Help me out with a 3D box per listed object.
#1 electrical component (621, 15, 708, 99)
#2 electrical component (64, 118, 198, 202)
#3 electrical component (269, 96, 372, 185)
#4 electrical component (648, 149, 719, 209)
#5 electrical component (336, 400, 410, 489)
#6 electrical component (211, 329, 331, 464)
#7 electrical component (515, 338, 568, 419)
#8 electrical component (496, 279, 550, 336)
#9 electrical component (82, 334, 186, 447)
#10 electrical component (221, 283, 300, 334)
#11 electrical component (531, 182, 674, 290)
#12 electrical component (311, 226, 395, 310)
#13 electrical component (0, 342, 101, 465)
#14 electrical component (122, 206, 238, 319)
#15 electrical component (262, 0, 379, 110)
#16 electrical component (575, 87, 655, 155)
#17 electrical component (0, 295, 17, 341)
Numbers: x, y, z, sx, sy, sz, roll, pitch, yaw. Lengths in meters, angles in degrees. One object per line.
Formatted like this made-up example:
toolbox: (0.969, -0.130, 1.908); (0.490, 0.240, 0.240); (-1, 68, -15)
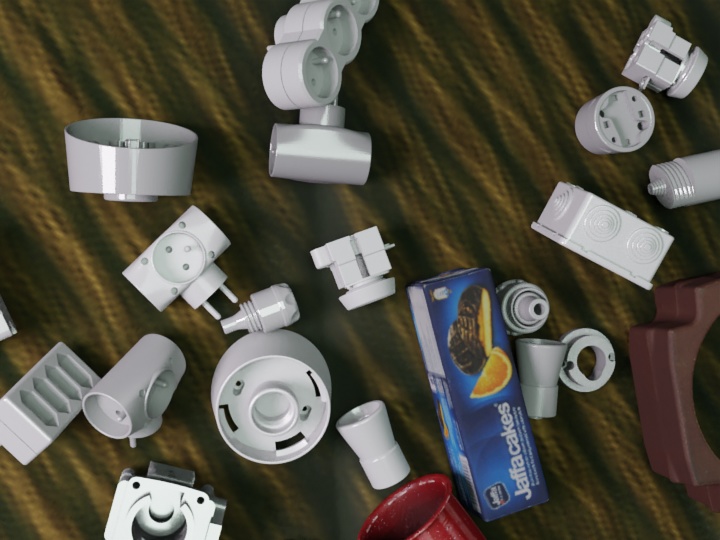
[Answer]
electrical component: (0.268, -0.180, 0.938); (0.055, 0.048, 0.066); (28, 84, -3)
electrical component: (-0.173, -0.084, 0.815); (0.099, 0.099, 0.064); (1, 95, -13)
electrical component: (-0.031, -0.111, 0.871); (0.077, 0.043, 0.079); (4, 88, -12)
electrical component: (0.291, -0.079, 0.942); (0.081, 0.043, 0.043); (-13, 92, -12)
electrical component: (0.014, 0.146, 0.881); (0.044, 0.044, 0.065); (-28, 100, -11)
electrical component: (-0.070, 0.103, 0.863); (0.099, 0.064, 0.099); (-1, 102, -7)
electrical component: (0.151, 0.093, 0.912); (0.044, 0.044, 0.065); (3, 94, -12)
electrical component: (0.138, 0.032, 0.898); (0.048, 0.062, 0.048); (0, 90, -12)
electrical component: (-0.172, 0.102, 0.829); (0.044, 0.077, 0.079); (17, 128, 17)
electrical component: (-0.081, 0.035, 0.864); (0.061, 0.035, 0.035); (-21, 94, -9)
electrical component: (0.202, -0.031, 0.895); (0.100, 0.099, 0.048); (26, 97, -11)
electrical component: (0.000, 0.000, 0.877); (0.066, 0.048, 0.055); (-20, 86, -12)
electrical component: (-0.249, 0.108, 0.811); (0.047, 0.083, 0.076); (46, 119, -9)
electrical component: (-0.131, 0.004, 0.848); (0.077, 0.044, 0.079); (-45, 98, -9)
electrical component: (-0.043, -0.187, 0.859); (0.052, 0.074, 0.138); (48, 55, -42)
electrical component: (0.217, -0.126, 0.924); (0.055, 0.047, 0.055); (0, 90, -13)
electrical component: (-0.304, 0.019, 0.806); (0.056, 0.050, 0.089); (-25, 95, -12)
